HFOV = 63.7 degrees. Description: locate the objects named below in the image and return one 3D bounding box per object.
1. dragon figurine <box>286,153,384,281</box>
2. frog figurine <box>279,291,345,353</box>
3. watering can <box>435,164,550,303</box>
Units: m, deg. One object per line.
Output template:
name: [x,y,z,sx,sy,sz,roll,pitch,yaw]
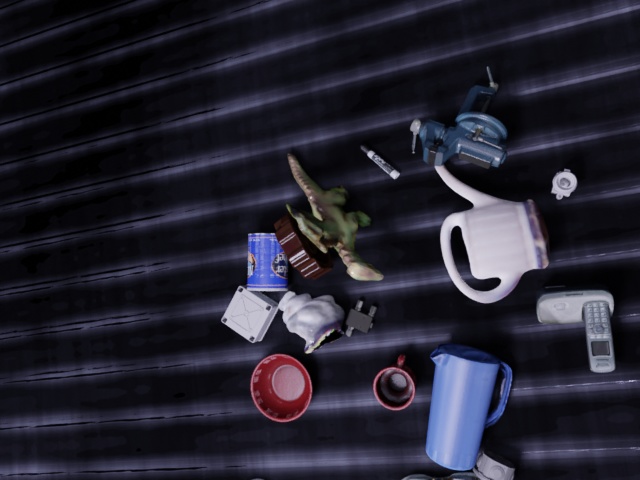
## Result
dragon figurine: [0.004,-0.060,1.188,0.121,0.243,0.414,-45,76,16]
frog figurine: [-0.023,0.174,1.239,0.138,0.120,0.162,-29,65,-20]
watering can: [0.374,-0.040,1.140,0.223,0.103,0.352,-11,73,16]
